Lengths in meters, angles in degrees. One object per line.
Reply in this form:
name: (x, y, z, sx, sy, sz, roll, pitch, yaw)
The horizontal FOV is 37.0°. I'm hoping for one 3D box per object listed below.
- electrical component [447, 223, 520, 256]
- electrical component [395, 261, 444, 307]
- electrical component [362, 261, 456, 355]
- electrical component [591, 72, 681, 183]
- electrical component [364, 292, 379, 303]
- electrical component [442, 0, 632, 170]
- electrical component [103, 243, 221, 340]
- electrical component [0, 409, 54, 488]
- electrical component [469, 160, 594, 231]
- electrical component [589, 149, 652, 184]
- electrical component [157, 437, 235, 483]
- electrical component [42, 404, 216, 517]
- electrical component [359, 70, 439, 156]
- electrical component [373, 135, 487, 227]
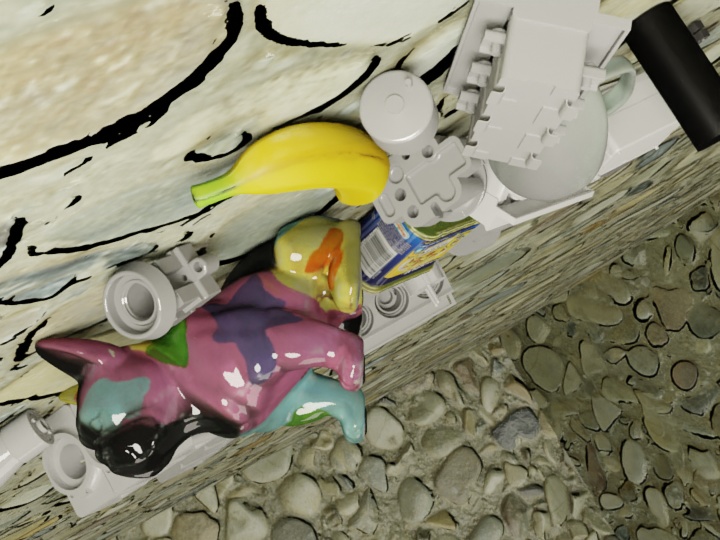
electrical component: (0.117, -0.059, 0.966, 0.074, 0.052, 0.138, -18, 165, -49)
electrical component: (0.054, 0.000, 1.011, 0.047, 0.076, 0.065, -29, 170, -6)
electrical component: (0.025, 0.027, 1.098, 0.121, 0.078, 0.063, -29, -168, -9)
electrical component: (0.214, -0.122, 0.905, 0.096, 0.061, 0.061, -26, 168, -20)
electrical component: (0.000, 0.000, 0.949, 0.079, 0.043, 0.077, -17, 164, -47)
electrical component: (0.090, -0.103, 0.590, 0.079, 0.063, 0.121, 11, 167, -1)
electrical component: (-0.124, 0.015, 0.657, 0.066, 0.048, 0.055, -35, 177, 27)
electrical component: (-0.279, 0.142, 0.860, 0.065, 0.044, 0.044, -35, 170, 2)
electrical component: (0.126, -0.079, 0.837, 0.121, 0.079, 0.063, -19, 136, -48)
electrical component: (0.231, -0.121, 0.995, 0.089, 0.050, 0.055, -28, 169, -11)
electrical component: (-0.157, 0.127, 0.993, 0.062, 0.089, 0.150, -21, 167, -44)
electrical component: (-0.199, 0.136, 0.918, 0.150, 0.089, 0.062, -35, 169, 26)
electrical component: (0.024, -0.084, 0.600, 0.040, 0.040, 0.078, -31, 170, 5)
electrical component: (0.055, -0.062, 0.754, 0.078, 0.058, 0.057, -35, 166, 27)
